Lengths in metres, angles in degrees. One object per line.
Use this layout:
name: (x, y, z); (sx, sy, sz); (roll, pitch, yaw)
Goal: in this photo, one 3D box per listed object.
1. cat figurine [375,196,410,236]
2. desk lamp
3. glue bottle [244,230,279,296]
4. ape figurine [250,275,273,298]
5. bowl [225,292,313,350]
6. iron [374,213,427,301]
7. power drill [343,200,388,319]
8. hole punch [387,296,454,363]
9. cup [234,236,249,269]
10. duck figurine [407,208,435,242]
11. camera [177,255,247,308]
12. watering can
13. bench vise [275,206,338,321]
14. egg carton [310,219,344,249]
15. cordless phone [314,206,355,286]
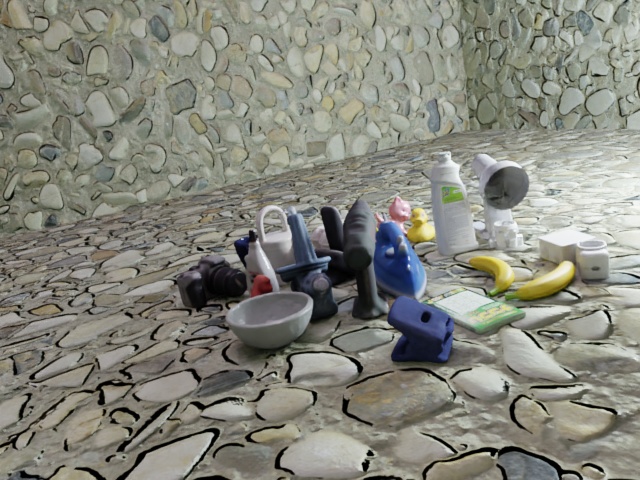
cat figurine: (0.212, -0.067, 1.648); (0.128, 0.118, 0.067); (-15, 16, -20)
desk lamp: (0.447, -0.110, 1.475); (0.118, 0.214, 0.203); (-11, 15, -5)
glue bottle: (-0.140, 0.059, 1.296); (0.077, 0.173, 0.037); (2, 19, 36)
ape figurine: (-0.119, 0.119, 1.219); (0.076, 0.092, 0.078); (-5, 16, 17)
bowl: (-0.090, 0.160, 1.084); (0.167, 0.075, 0.167); (-9, 15, 3)
iron: (0.172, 0.031, 1.268); (0.118, 0.141, 0.258); (-11, 15, -4)
power drill: (0.088, 0.041, 1.154); (0.075, 0.208, 0.229); (-8, 15, 8)
hole punch: (0.169, 0.144, 0.951); (0.101, 0.091, 0.109); (-4, 16, 21)
cup: (-0.177, 0.044, 1.523); (0.091, 0.095, 0.117); (-10, 15, -3)
duck figurine: (0.277, -0.048, 1.597); (0.077, 0.086, 0.105); (-6, 16, 14)
camera: (-0.250, 0.094, 1.375); (0.136, 0.101, 0.143); (5, 21, 44)
watering can: (-0.102, 0.009, 1.415); (0.172, 0.194, 0.101); (-2, 17, 26)
bench vise: (-0.018, 0.042, 1.194); (0.122, 0.220, 0.206); (-19, 18, -32)
egg carton: (0.054, -0.011, 1.631); (0.151, 0.069, 0.107); (-18, 17, -27)
cordless phone: (0.013, 0.005, 1.377); (0.147, 0.185, 0.094); (3, 20, 39)
